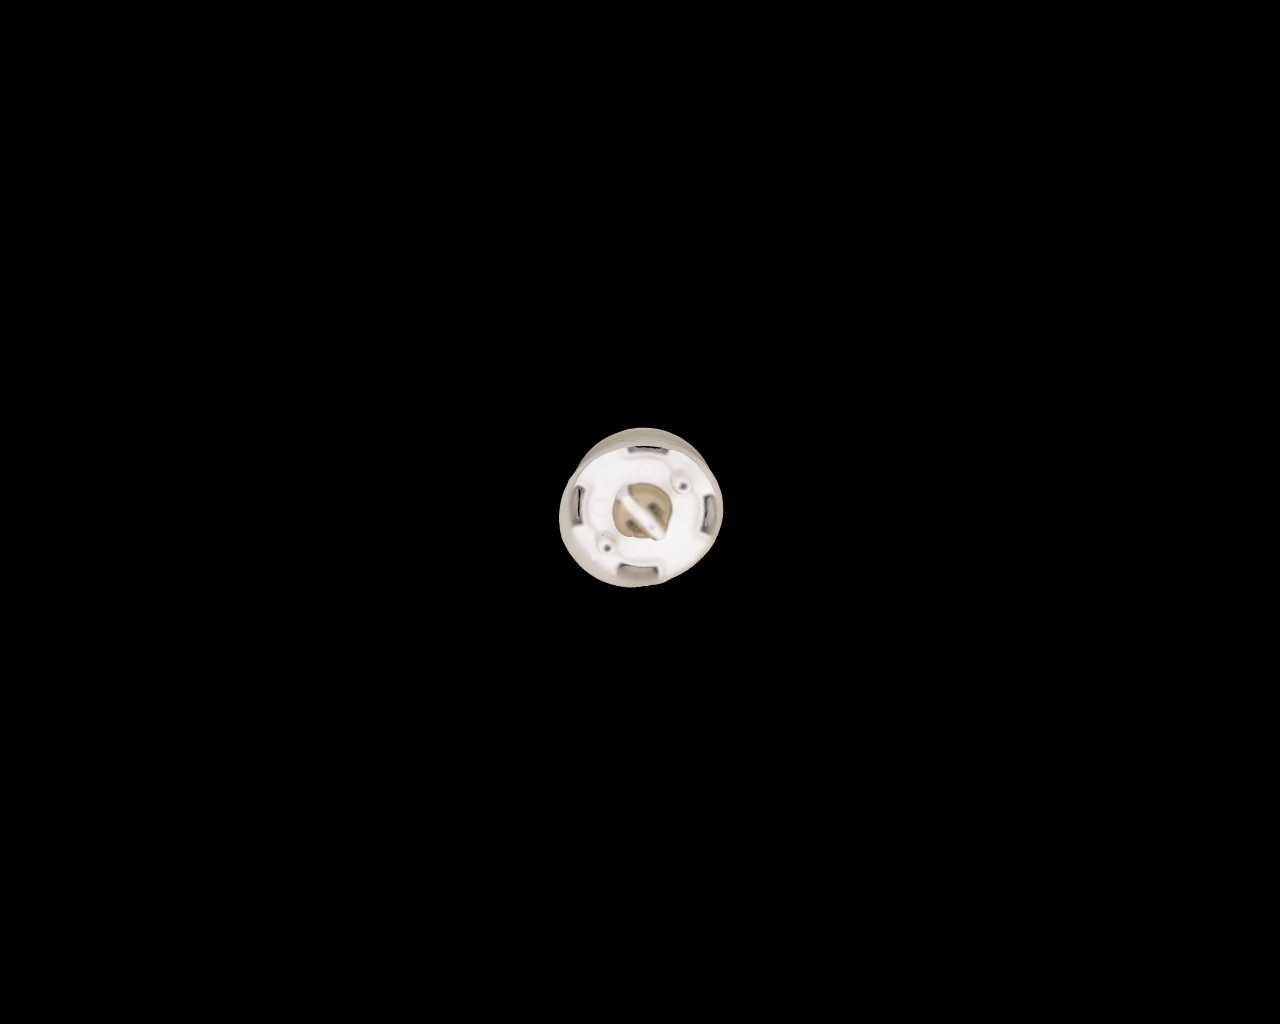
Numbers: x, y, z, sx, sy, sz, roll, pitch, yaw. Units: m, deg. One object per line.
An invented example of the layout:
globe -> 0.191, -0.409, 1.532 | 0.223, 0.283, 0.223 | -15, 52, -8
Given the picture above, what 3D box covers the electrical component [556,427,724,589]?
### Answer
electrical component -> 0.001, -0.003, 0.650 | 0.099, 0.099, 0.064 | 0, 20, 0
